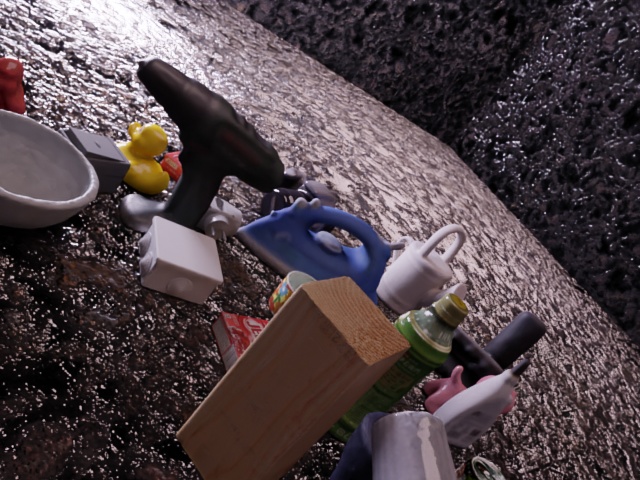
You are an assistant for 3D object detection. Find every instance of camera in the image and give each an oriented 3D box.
[{"bbox_3d":[-0.046,-0.074,1.045,0.137,0.100,0.143,5,40,-55],"label":"camera"}]

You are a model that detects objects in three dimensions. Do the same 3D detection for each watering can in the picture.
[{"bbox_3d":[0.206,0.053,1.075,0.172,0.194,0.101,47,23,17],"label":"watering can"}]

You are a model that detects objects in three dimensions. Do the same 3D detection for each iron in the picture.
[{"bbox_3d":[0.009,0.003,0.929,0.259,0.141,0.118,30,24,-22],"label":"iron"}]

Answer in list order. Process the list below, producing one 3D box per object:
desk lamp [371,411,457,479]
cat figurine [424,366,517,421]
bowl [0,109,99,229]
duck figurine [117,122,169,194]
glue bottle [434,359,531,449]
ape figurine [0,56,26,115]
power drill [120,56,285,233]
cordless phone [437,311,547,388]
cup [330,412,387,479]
[{"bbox_3d":[0.033,0.240,0.417,0.118,0.213,0.203,26,25,-29],"label":"desk lamp"},{"bbox_3d":[0.242,0.238,0.881,0.128,0.117,0.067,34,22,-13],"label":"cat figurine"},{"bbox_3d":[-0.331,-0.065,0.612,0.168,0.074,0.167,33,23,-16],"label":"bowl"},{"bbox_3d":[-0.253,-0.126,0.838,0.104,0.086,0.078,45,22,13],"label":"duck figurine"},{"bbox_3d":[0.236,0.228,0.816,0.078,0.173,0.037,28,25,-27],"label":"glue bottle"},{"bbox_3d":[-0.401,-0.189,0.714,0.078,0.092,0.076,35,22,-11],"label":"ape figurine"},{"bbox_3d":[-0.171,-0.098,0.749,0.230,0.208,0.075,25,26,-31],"label":"power drill"},{"bbox_3d":[0.283,0.168,0.990,0.147,0.185,0.094,44,22,11],"label":"cordless phone"},{"bbox_3d":[0.053,0.250,0.590,0.092,0.095,0.118,37,22,-7],"label":"cup"}]
